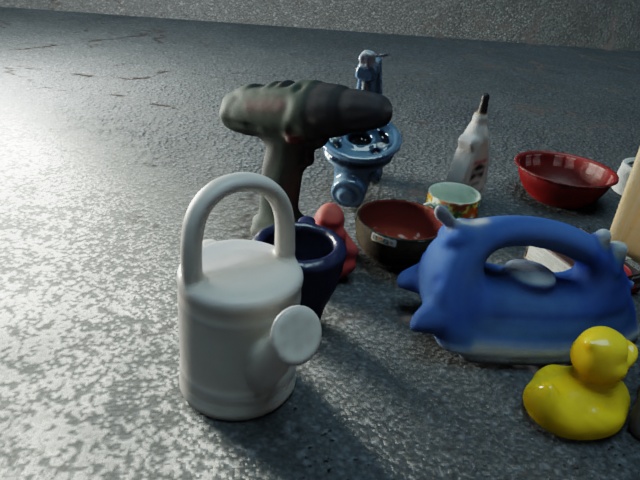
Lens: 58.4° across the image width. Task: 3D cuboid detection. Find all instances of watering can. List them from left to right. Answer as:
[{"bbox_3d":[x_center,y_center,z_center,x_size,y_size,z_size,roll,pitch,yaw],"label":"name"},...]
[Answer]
[{"bbox_3d":[-0.057,0.041,0.453,0.172,0.194,0.101,23,33,29],"label":"watering can"}]

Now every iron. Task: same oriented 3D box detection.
[{"bbox_3d":[0.214,0.036,0.569,0.258,0.141,0.118,3,28,-6],"label":"iron"}]

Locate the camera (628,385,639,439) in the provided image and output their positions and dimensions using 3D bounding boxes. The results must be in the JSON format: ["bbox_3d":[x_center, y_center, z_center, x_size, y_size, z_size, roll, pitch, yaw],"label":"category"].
[{"bbox_3d":[0.354,0.121,0.480,0.136,0.101,0.143,25,34,32],"label":"camera"}]

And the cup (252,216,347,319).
[{"bbox_3d":[-0.022,0.035,0.576,0.091,0.095,0.118,6,28,2],"label":"cup"}]

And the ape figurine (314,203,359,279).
[{"bbox_3d":[0.006,0.002,0.645,0.078,0.092,0.076,6,28,2],"label":"ape figurine"}]

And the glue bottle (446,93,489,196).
[{"bbox_3d":[0.225,-0.130,0.844,0.037,0.173,0.078,27,35,34],"label":"glue bottle"}]

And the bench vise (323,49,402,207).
[{"bbox_3d":[0.058,-0.183,0.861,0.121,0.220,0.207,2,28,-6],"label":"bench vise"}]

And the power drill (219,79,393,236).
[{"bbox_3d":[-0.024,-0.094,0.695,0.228,0.208,0.076,22,32,27],"label":"power drill"}]

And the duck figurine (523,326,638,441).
[{"bbox_3d":[0.226,0.114,0.486,0.105,0.086,0.077,-8,31,-24],"label":"duck figurine"}]
